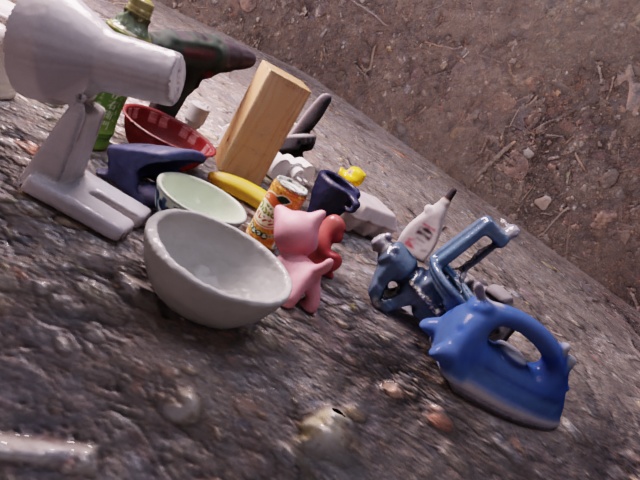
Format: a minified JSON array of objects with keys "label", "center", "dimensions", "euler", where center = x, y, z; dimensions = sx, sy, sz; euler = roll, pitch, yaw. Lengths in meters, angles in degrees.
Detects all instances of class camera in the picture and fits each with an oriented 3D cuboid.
[{"label":"camera","center":[0.270,0.117,1.001],"dimensions":[0.142,0.100,0.137],"euler":[42,20,27]}]

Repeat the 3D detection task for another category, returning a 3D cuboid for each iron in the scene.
[{"label":"iron","center":[0.277,0.167,0.818],"dimensions":[0.259,0.141,0.118],"euler":[28,19,-11]}]

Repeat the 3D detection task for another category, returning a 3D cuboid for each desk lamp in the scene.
[{"label":"desk lamp","center":[-0.255,-0.144,0.643],"dimensions":[0.203,0.213,0.118],"euler":[30,18,-6]}]

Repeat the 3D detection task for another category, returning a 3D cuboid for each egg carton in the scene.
[{"label":"egg carton","center":[0.089,-0.055,1.200],"dimensions":[0.151,0.069,0.107],"euler":[15,25,-41]}]

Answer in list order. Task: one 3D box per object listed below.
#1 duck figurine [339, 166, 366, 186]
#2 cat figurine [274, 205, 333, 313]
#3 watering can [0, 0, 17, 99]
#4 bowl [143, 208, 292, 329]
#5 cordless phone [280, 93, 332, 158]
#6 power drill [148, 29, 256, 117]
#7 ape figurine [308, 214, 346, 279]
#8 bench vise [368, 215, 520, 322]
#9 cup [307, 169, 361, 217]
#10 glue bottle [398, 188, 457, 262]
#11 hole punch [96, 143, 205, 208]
[{"label":"duck figurine","center":[0.076,-0.127,1.338],"dimensions":[0.104,0.086,0.077],"euler":[32,18,0]},{"label":"cat figurine","center":[-0.026,0.014,0.760],"dimensions":[0.067,0.117,0.127],"euler":[14,25,-43]},{"label":"watering can","center":[-0.444,-0.307,0.787],"dimensions":[0.172,0.194,0.101],"euler":[42,21,28]},{"label":"bowl","center":[-0.118,0.042,0.608],"dimensions":[0.168,0.074,0.167],"euler":[29,19,-10]},{"label":"cordless phone","center":[-0.046,-0.270,1.351],"dimensions":[0.094,0.185,0.148],"euler":[34,18,5]},{"label":"power drill","center":[-0.234,-0.274,1.018],"dimensions":[0.075,0.208,0.230],"euler":[41,20,26]},{"label":"ape figurine","center":[0.008,0.003,0.883],"dimensions":[0.076,0.092,0.077],"euler":[25,20,-22]},{"label":"bench vise","center":[0.187,0.040,0.873],"dimensions":[0.208,0.219,0.121],"euler":[27,19,-16]},{"label":"cup","center":[0.024,-0.065,1.081],"dimensions":[0.092,0.095,0.117],"euler":[14,25,-43]},{"label":"glue bottle","center":[0.242,-0.041,1.244],"dimensions":[0.078,0.173,0.037],"euler":[30,18,-7]},{"label":"hole punch","center":[-0.229,-0.105,0.781],"dimensions":[0.101,0.091,0.109],"euler":[37,19,14]}]
